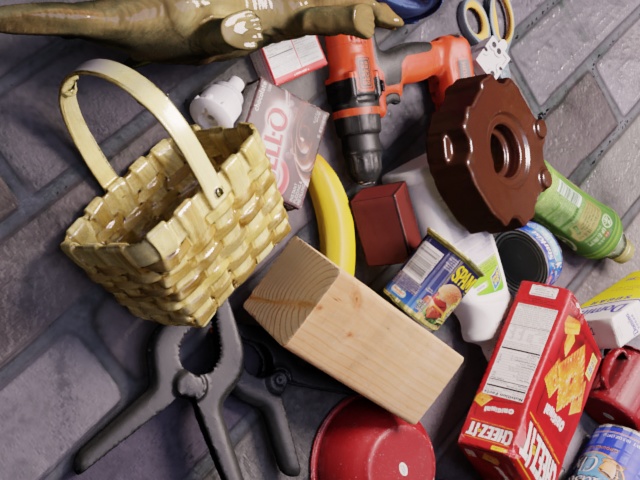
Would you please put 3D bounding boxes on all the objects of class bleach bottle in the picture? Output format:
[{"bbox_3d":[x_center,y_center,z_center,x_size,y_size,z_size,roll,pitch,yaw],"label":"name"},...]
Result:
[{"bbox_3d":[0.158,0.025,1.217,0.102,0.068,0.251,-28,103,-35],"label":"bleach bottle"}]

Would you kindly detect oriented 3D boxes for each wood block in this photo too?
[{"bbox_3d":[0.036,0.094,1.066,0.205,0.091,0.090,36,92,-38],"label":"wood block"}]

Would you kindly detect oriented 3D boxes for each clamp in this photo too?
[{"bbox_3d":[-0.116,0.145,0.997,0.164,0.036,0.210,25,73,-15],"label":"clamp"},{"bbox_3d":[-0.039,0.138,1.075,0.120,0.039,0.171,-45,109,-37],"label":"clamp"}]

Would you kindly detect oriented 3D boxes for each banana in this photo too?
[{"bbox_3d":[0.007,0.009,1.124,0.069,0.037,0.198,14,76,-35],"label":"banana"}]

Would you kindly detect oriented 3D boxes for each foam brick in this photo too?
[{"bbox_3d":[0.072,-0.017,1.148,0.053,0.051,0.078,-49,126,-63],"label":"foam brick"}]

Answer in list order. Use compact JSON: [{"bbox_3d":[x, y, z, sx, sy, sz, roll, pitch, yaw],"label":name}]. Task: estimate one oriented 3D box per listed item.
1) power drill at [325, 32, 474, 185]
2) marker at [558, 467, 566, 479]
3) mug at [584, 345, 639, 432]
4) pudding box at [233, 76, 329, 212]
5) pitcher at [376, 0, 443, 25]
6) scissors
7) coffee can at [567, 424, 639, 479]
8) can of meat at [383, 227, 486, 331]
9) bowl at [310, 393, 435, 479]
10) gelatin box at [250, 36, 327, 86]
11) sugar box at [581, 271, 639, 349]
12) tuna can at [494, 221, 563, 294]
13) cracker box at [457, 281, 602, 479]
[{"bbox_3d":[0.092,-0.159,1.193,0.187,0.057,0.184,-9,93,-37],"label":"power drill"},{"bbox_3d":[0.260,0.317,1.281,0.121,0.020,0.020,-43,109,-32],"label":"marker"},{"bbox_3d":[0.377,0.183,1.334,0.081,0.093,0.117,-53,134,-23],"label":"mug"},{"bbox_3d":[-0.049,-0.097,1.095,0.089,0.039,0.113,25,70,-31],"label":"pudding box"},{"bbox_3d":[0.083,-0.367,1.178,0.144,0.149,0.243,13,73,-18],"label":"pitcher"},{"bbox_3d":[0.209,-0.212,1.309,0.096,0.016,0.202,4,82,-34],"label":"scissors"},{"bbox_3d":[0.349,0.310,1.294,0.102,0.103,0.140,50,59,-20],"label":"coffee can"},{"bbox_3d":[0.119,0.044,1.123,0.084,0.057,0.102,-51,153,2],"label":"can of meat"},{"bbox_3d":[0.070,0.241,1.131,0.161,0.055,0.162,5,82,-36],"label":"bowl"},{"bbox_3d":[-0.042,-0.211,1.119,0.073,0.030,0.089,-29,102,-33],"label":"gelatin box"},{"bbox_3d":[0.390,0.086,1.356,0.175,0.094,0.048,-23,96,-36],"label":"sugar box"},{"bbox_3d":[0.244,0.021,1.263,0.033,0.086,0.086,-24,99,-37],"label":"tuna can"},{"bbox_3d":[0.247,0.180,1.222,0.213,0.072,0.164,-63,143,-24],"label":"cracker box"}]
